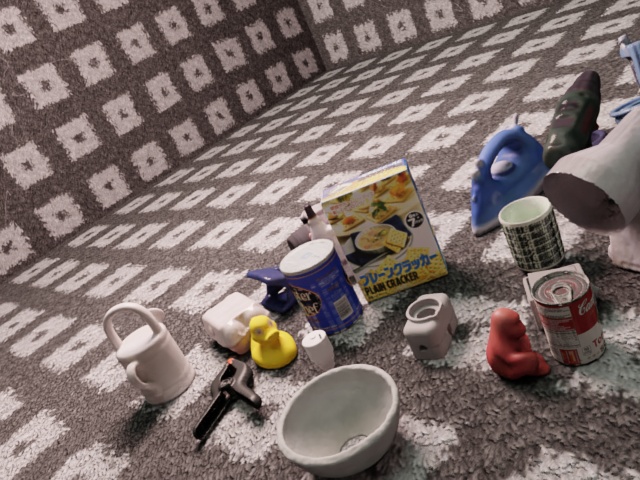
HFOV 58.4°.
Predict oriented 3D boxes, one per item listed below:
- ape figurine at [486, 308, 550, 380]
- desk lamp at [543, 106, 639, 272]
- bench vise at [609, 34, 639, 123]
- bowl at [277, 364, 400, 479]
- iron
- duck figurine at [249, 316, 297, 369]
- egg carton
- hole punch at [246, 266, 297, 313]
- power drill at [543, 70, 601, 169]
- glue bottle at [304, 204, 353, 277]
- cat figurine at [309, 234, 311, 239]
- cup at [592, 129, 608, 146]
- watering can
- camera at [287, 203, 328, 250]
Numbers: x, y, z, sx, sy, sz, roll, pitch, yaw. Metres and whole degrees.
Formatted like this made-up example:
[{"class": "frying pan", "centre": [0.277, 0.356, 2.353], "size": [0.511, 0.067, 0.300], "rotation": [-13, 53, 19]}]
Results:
[{"class": "ape figurine", "centre": [0.245, 0.128, 0.733], "size": [0.076, 0.092, 0.078], "rotation": [-11, 27, 31]}, {"class": "desk lamp", "centre": [0.427, -0.061, 0.792], "size": [0.203, 0.214, 0.117], "rotation": [-33, 24, -17]}, {"class": "bench vise", "centre": [0.613, -0.266, 1.030], "size": [0.122, 0.220, 0.206], "rotation": [-33, 24, -16]}, {"class": "bowl", "centre": [0.033, 0.242, 0.731], "size": [0.167, 0.075, 0.167], "rotation": [-21, 23, 10]}, {"class": "iron", "centre": [0.351, -0.135, 1.122], "size": [0.118, 0.142, 0.259], "rotation": [3, 36, 48]}, {"class": "duck figurine", "centre": [-0.095, 0.170, 1.003], "size": [0.078, 0.086, 0.104], "rotation": [-37, 25, -24]}, {"class": "egg carton", "centre": [-0.164, 0.161, 1.114], "size": [0.107, 0.069, 0.149], "rotation": [-36, 25, -23]}, {"class": "hole punch", "centre": [-0.082, 0.082, 1.169], "size": [0.101, 0.091, 0.108], "rotation": [-38, 26, -26]}, {"class": "power drill", "centre": [0.448, -0.153, 0.974], "size": [0.075, 0.209, 0.230], "rotation": [-3, 32, 42]}, {"class": "glue bottle", "centre": [0.010, 0.004, 1.135], "size": [0.078, 0.173, 0.037], "rotation": [-22, 23, 10]}, {"class": "cat figurine", "centre": [0.040, -0.013, 1.212], "size": [0.127, 0.118, 0.067], "rotation": [-21, 24, 12]}, {"class": "cup", "centre": [0.496, -0.142, 1.048], "size": [0.092, 0.095, 0.117], "rotation": [-31, 23, -11]}, {"class": "watering can", "centre": [-0.320, 0.193, 1.046], "size": [0.101, 0.194, 0.172], "rotation": [-30, 23, -9]}, {"class": "camera", "centre": [-0.015, -0.025, 1.316], "size": [0.137, 0.101, 0.142], "rotation": [-32, 24, -14]}]
